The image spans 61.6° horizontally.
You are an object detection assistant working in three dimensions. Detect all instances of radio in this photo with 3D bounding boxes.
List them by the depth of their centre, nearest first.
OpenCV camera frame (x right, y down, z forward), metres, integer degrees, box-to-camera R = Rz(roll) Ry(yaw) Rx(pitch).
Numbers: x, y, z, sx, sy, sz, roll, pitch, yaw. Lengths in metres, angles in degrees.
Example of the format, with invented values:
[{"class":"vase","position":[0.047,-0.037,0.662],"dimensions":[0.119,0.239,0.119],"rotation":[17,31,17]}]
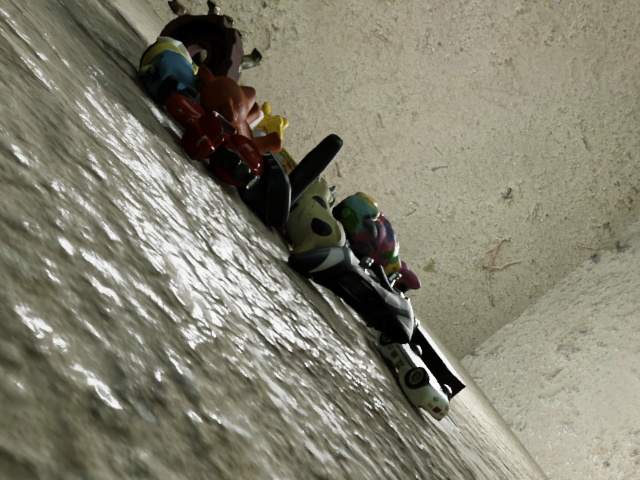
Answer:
[{"class":"radio","position":[0.204,0.230,1.133],"dimensions":[0.131,0.073,0.230],"rotation":[46,8,-46]}]

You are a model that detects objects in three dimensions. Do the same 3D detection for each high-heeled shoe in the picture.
[{"class":"high-heeled shoe","position":[0.053,0.094,0.842],"dimensions":[0.248,0.086,0.145],"rotation":[9,58,-42]}]

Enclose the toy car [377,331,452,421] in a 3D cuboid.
[{"class":"toy car","position":[0.151,0.214,0.892],"dimensions":[0.073,0.056,0.202],"rotation":[40,7,-27]}]

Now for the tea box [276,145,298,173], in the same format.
[{"class":"tea box","position":[-0.087,-0.145,1.235],"dimensions":[0.170,0.098,0.068],"rotation":[55,7,35]}]

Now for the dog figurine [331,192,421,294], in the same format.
[{"class":"dog figurine","position":[0.122,0.025,1.133],"dimensions":[0.191,0.108,0.219],"rotation":[42,18,-57]}]

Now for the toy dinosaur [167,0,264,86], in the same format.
[{"class":"toy dinosaur","position":[-0.248,-0.425,1.327],"dimensions":[0.105,0.198,0.471],"rotation":[51,5,23]}]

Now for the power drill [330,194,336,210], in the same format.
[{"class":"power drill","position":[-0.060,-0.146,1.418],"dimensions":[0.207,0.086,0.232],"rotation":[39,11,-15]}]

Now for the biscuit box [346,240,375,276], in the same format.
[{"class":"biscuit box","position":[0.064,0.035,1.296],"dimensions":[0.202,0.059,0.063],"rotation":[54,-4,-16]}]

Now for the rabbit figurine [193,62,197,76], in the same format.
[{"class":"rabbit figurine","position":[-0.261,-0.350,1.162],"dimensions":[0.170,0.121,0.159],"rotation":[36,9,9]}]

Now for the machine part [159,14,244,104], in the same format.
[{"class":"machine part","position":[-0.229,-0.340,1.014],"dimensions":[0.179,0.179,0.056],"rotation":[51,2,19]}]

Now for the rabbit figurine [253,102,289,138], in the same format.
[{"class":"rabbit figurine","position":[-0.162,-0.271,1.369],"dimensions":[0.122,0.162,0.173],"rotation":[36,-9,-16]}]

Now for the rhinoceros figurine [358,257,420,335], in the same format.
[{"class":"rhinoceros figurine","position":[0.113,0.113,1.010],"dimensions":[0.190,0.073,0.112],"rotation":[36,48,-23]}]

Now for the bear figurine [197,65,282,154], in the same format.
[{"class":"bear figurine","position":[-0.137,-0.215,0.909],"dimensions":[0.120,0.132,0.195],"rotation":[54,-20,16]}]

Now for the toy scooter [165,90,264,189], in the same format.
[{"class":"toy scooter","position":[-0.144,-0.131,0.768],"dimensions":[0.183,0.075,0.135],"rotation":[42,8,-34]}]

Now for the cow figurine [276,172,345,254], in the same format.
[{"class":"cow figurine","position":[-0.014,-0.044,0.945],"dimensions":[0.085,0.127,0.195],"rotation":[49,7,-42]}]

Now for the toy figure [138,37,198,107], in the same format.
[{"class":"toy figure","position":[-0.246,-0.265,0.856],"dimensions":[0.180,0.089,0.082],"rotation":[-113,177,-46]}]

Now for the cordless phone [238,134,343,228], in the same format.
[{"class":"cordless phone","position":[-0.048,-0.122,0.904],"dimensions":[0.088,0.184,0.147],"rotation":[41,9,-31]}]

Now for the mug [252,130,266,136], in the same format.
[{"class":"mug","position":[-0.137,-0.174,1.130],"dimensions":[0.109,0.081,0.107],"rotation":[47,14,-55]}]
